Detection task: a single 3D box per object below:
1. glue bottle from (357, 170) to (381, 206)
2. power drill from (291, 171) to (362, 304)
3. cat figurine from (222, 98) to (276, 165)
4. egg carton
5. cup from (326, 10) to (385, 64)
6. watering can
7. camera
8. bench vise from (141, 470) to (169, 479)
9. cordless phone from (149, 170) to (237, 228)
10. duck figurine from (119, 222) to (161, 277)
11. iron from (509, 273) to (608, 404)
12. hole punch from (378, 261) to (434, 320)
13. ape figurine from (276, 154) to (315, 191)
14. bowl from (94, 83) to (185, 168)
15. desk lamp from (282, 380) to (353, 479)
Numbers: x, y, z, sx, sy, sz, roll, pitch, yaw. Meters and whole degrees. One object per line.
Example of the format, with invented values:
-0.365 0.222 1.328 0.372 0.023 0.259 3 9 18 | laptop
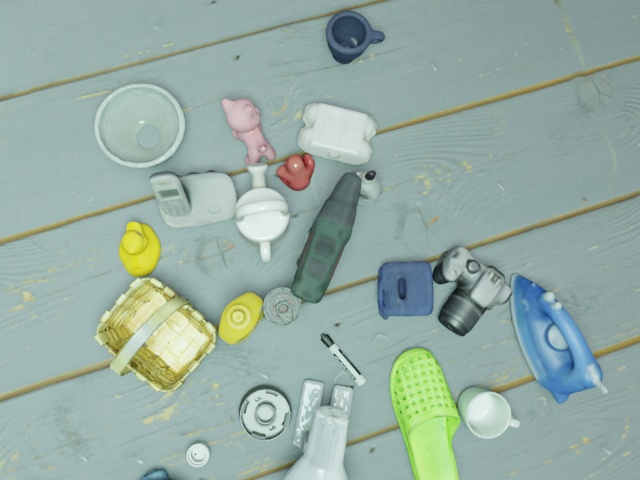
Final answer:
0.082 -0.104 1.072 0.078 0.173 0.037 12 80 -3 | glue bottle
0.009 0.004 1.031 0.075 0.208 0.230 20 80 -1 | power drill
-0.136 -0.215 1.098 0.067 0.117 0.128 -29 84 -8 | cat figurine
0.034 -0.209 1.136 0.150 0.069 0.107 12 80 -3 | egg carton
0.067 -0.398 1.156 0.118 0.095 0.092 1 81 -5 | cup
-0.107 -0.051 1.036 0.101 0.194 0.173 -28 84 -8 | watering can
0.277 0.104 1.093 0.143 0.100 0.137 38 80 2 | camera
-0.242 0.488 0.929 0.121 0.219 0.207 -43 87 -9 | bench vise
-0.228 -0.086 1.036 0.147 0.185 0.094 -12 82 -6 | cordless phone
-0.340 0.015 1.061 0.077 0.086 0.104 -4 81 -5 | duck figurine
0.447 0.175 1.076 0.119 0.141 0.258 -25 84 -8 | iron
0.160 0.097 1.089 0.101 0.091 0.109 0 81 -5 | hole punch
-0.046 -0.138 1.107 0.078 0.092 0.076 -6 82 -5 | ape figurine
-0.339 -0.210 1.102 0.167 0.074 0.167 1 81 -5 | bowl
0.001 0.354 0.974 0.118 0.213 0.203 10 80 -3 | desk lamp
